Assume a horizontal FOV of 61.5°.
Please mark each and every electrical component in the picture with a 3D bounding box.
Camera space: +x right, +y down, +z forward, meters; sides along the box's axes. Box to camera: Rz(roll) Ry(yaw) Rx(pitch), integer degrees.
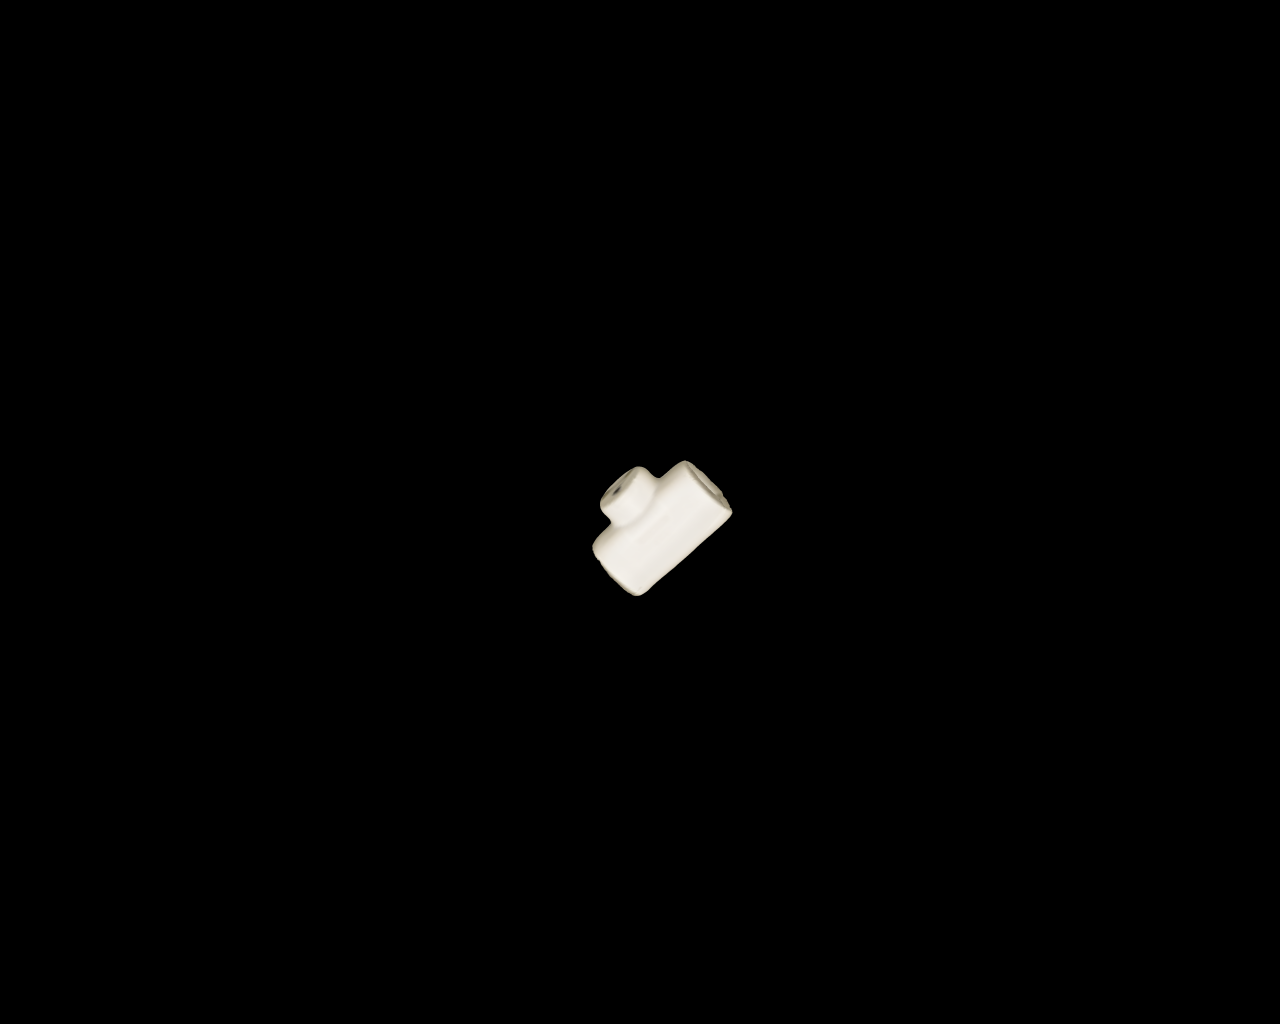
[{"bbox_3d":[0.001,-0.003,0.650,0.077,0.079,0.043,-43,12,11],"label":"electrical component"}]
